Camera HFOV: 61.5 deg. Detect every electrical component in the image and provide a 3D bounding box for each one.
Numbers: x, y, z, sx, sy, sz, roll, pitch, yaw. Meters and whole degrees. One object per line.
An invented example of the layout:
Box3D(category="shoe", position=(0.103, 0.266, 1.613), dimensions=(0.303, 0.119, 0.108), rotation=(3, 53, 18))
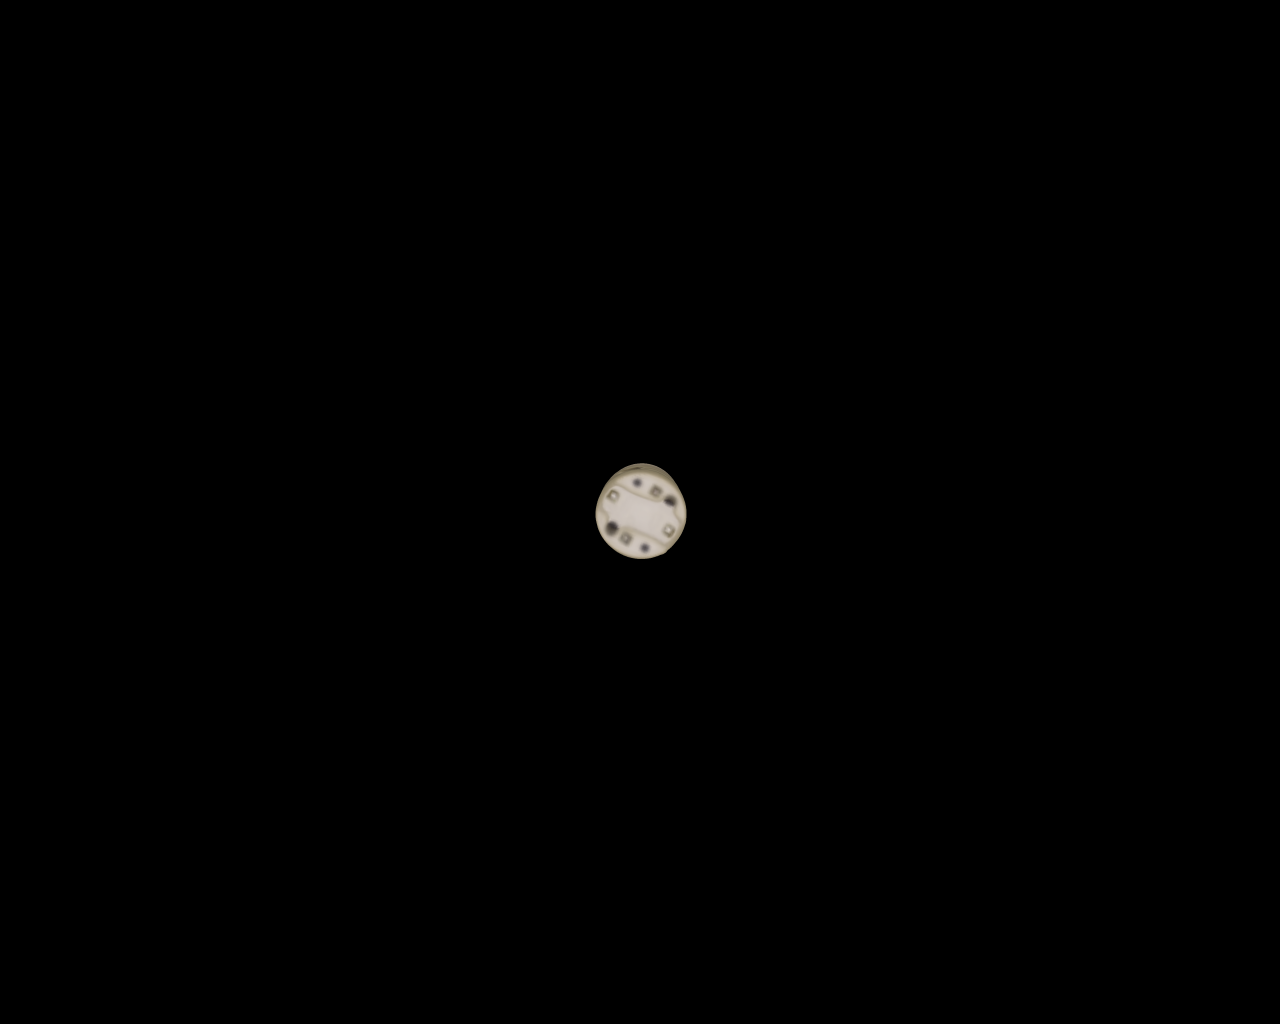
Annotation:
Box3D(category="electrical component", position=(0.001, -0.003, 0.650), dimensions=(0.055, 0.055, 0.047), rotation=(0, 12, 0))
